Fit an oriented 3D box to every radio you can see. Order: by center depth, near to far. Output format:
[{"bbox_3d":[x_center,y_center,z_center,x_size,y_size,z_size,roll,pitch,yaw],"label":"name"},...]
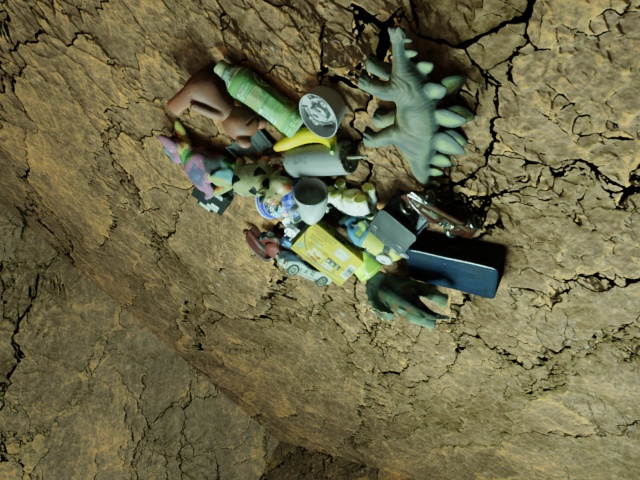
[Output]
[{"bbox_3d":[0.329,0.058,1.312,0.230,0.073,0.131,14,145,28],"label":"radio"}]

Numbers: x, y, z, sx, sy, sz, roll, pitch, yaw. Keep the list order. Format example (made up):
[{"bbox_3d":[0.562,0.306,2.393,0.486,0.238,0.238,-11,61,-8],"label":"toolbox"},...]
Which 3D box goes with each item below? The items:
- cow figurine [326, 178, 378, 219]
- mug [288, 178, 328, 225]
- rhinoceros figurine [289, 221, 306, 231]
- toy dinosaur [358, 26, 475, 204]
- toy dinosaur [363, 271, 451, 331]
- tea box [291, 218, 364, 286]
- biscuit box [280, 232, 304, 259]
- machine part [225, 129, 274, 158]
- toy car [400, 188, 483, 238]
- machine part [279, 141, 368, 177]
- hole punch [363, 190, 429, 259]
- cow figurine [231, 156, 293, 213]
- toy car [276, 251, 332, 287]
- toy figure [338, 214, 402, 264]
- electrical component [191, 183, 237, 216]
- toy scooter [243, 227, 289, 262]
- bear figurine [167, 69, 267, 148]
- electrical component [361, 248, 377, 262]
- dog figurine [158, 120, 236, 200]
[{"bbox_3d":[0.061,-0.098,1.327,0.168,0.068,0.098,12,150,30],"label":"cow figurine"},{"bbox_3d":[-0.028,-0.077,1.278,0.081,0.109,0.107,34,157,21],"label":"mug"},{"bbox_3d":[-0.003,-0.004,1.464,0.190,0.073,0.112,56,165,-30],"label":"rhinoceros figurine"},{"bbox_3d":[0.185,-0.215,1.025,0.199,0.105,0.470,12,155,21],"label":"toy dinosaur"},{"bbox_3d":[0.211,0.147,1.386,0.192,0.131,0.404,16,172,2],"label":"toy dinosaur"},{"bbox_3d":[0.020,0.026,1.382,0.169,0.068,0.098,41,108,-11],"label":"tea box"},{"bbox_3d":[-0.015,0.029,1.566,0.203,0.063,0.059,30,149,4],"label":"biscuit box"},{"bbox_3d":[-0.177,-0.242,1.352,0.139,0.039,0.084,-11,134,46],"label":"machine part"},{"bbox_3d":[0.265,-0.054,1.185,0.202,0.053,0.089,24,159,-26],"label":"toy car"},{"bbox_3d":[0.001,-0.185,1.242,0.243,0.079,0.079,3,139,38],"label":"machine part"},{"bbox_3d":[0.186,-0.040,1.264,0.142,0.092,0.115,38,148,3],"label":"hole punch"},{"bbox_3d":[-0.146,-0.139,1.332,0.195,0.127,0.085,7,165,42],"label":"cow figurine"},{"bbox_3d":[-0.046,0.084,1.605,0.201,0.056,0.074,26,-167,-37],"label":"toy car"},{"bbox_3d":[0.135,-0.010,1.359,0.180,0.082,0.089,39,118,15],"label":"toy figure"},{"bbox_3d":[-0.316,-0.136,1.595,0.115,0.058,0.134,38,148,-8],"label":"electrical component"},{"bbox_3d":[-0.167,0.007,1.655,0.135,0.075,0.184,46,150,-21],"label":"toy scooter"},{"bbox_3d":[-0.232,-0.299,1.250,0.195,0.120,0.132,42,151,-26],"label":"bear figurine"},{"bbox_3d":[0.160,0.028,1.414,0.094,0.063,0.021,28,161,2],"label":"electrical component"},{"bbox_3d":[-0.323,-0.222,1.440,0.192,0.108,0.219,-13,125,49],"label":"dog figurine"}]
